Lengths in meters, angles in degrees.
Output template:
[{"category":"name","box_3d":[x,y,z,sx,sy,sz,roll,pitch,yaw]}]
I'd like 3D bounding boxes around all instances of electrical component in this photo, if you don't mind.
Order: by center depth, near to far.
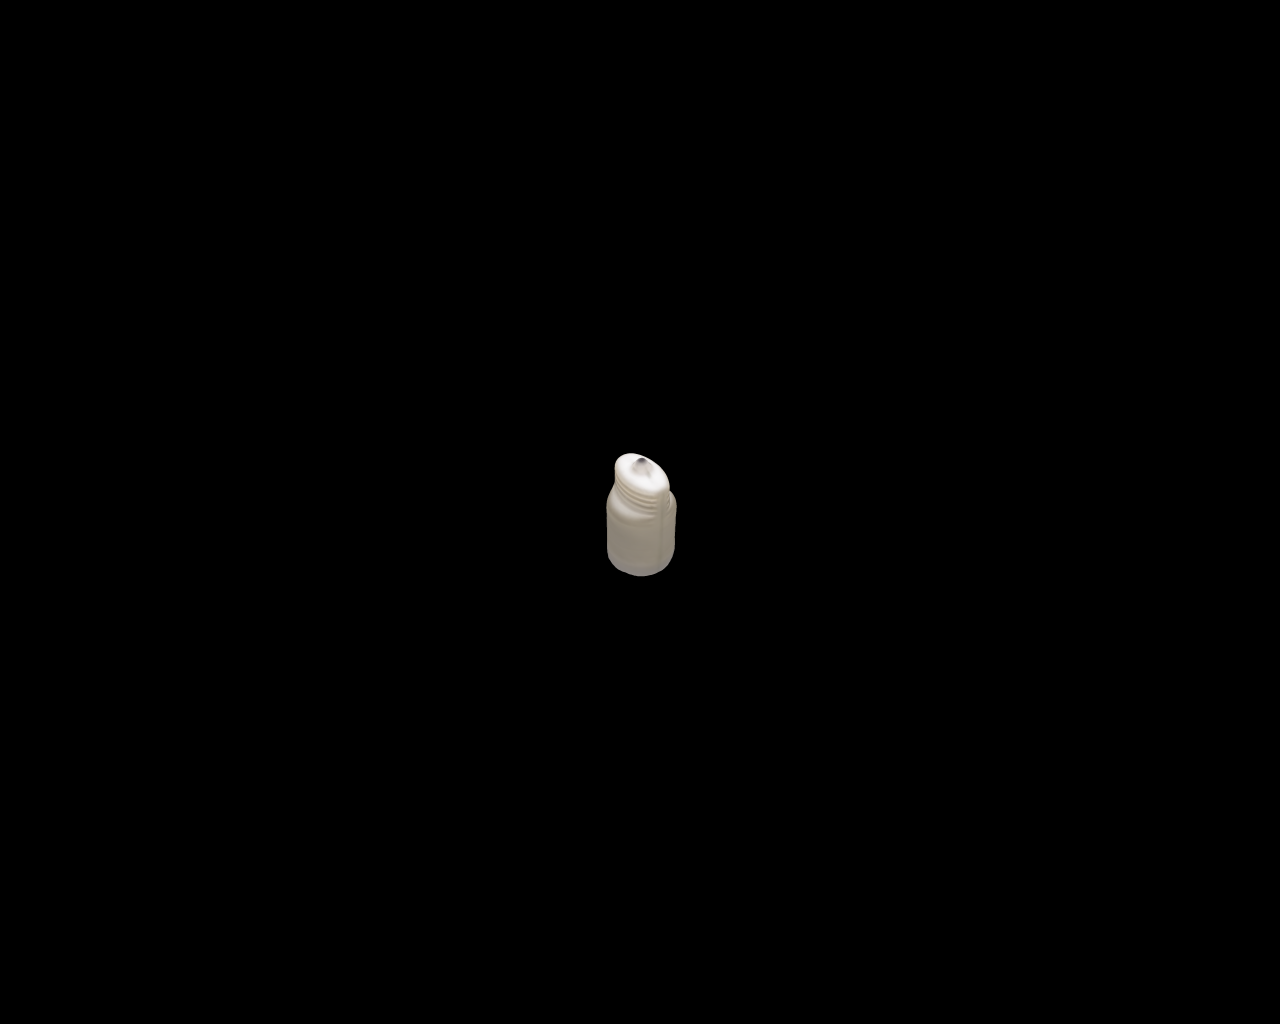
[{"category":"electrical component","box_3d":[0.001,-0.003,0.650,0.043,0.080,0.043,0,44,0]}]
